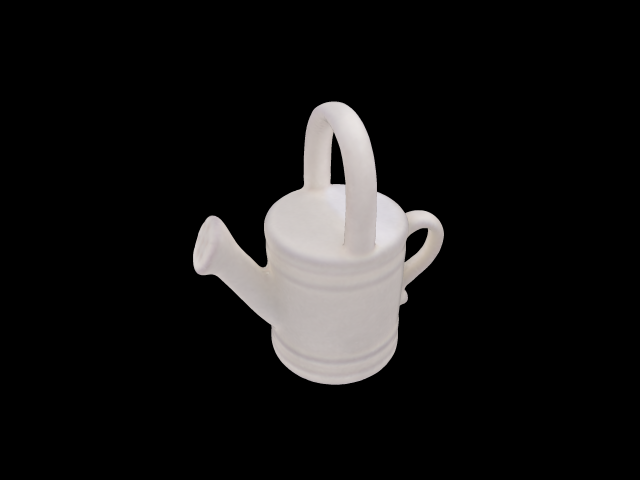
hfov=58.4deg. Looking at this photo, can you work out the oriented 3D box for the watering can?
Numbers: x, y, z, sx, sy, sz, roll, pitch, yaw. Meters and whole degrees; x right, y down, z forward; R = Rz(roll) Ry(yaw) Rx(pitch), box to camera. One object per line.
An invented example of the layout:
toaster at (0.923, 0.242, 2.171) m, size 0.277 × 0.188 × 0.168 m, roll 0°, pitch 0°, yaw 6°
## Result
watering can at (0.004, 0.003, 0.398) m, size 0.173 × 0.194 × 0.100 m, roll -25°, pitch 43°, yaw -31°
